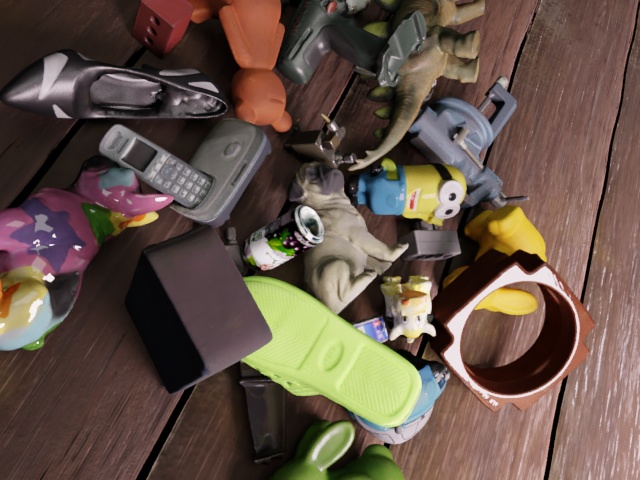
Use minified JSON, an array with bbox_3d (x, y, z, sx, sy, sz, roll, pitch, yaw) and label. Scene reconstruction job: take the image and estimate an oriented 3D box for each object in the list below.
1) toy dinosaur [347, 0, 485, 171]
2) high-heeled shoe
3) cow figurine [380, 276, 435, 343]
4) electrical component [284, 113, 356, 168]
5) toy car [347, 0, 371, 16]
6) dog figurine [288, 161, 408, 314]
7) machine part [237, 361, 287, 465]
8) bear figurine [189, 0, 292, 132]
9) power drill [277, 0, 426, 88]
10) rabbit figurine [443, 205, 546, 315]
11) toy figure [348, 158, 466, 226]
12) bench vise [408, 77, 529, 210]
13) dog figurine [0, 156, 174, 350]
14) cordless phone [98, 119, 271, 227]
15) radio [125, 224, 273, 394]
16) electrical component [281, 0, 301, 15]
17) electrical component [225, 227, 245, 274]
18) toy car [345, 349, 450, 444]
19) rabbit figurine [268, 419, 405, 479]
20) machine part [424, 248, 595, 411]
[{"bbox_3d":[0.156,-0.301,0.861,0.199,0.105,0.471,5,60,20],"label":"toy dinosaur"},{"bbox_3d":[-0.234,-0.168,0.654,0.145,0.086,0.249,33,40,16],"label":"high-heeled shoe"},{"bbox_3d":[0.119,0.101,0.731,0.068,0.167,0.098,-3,93,8],"label":"cow figurine"},{"bbox_3d":[-0.002,-0.142,0.782,0.078,0.102,0.045,38,66,-37],"label":"electrical component"},{"bbox_3d":[0.015,-0.473,0.915,0.073,0.056,0.201,-32,89,-24],"label":"toy car"},{"bbox_3d":[-0.001,-0.002,0.746,0.190,0.121,0.172,45,55,8],"label":"dog figurine"},{"bbox_3d":[-0.066,0.205,0.670,0.084,0.039,0.139,9,64,-29],"label":"machine part"},{"bbox_3d":[-0.106,-0.252,0.766,0.120,0.132,0.195,-13,106,-48],"label":"bear figurine"},{"bbox_3d":[0.051,-0.326,0.806,0.207,0.086,0.232,30,83,21],"label":"power drill"},{"bbox_3d":[0.272,0.050,0.864,0.173,0.122,0.162,-41,104,-16],"label":"rabbit figurine"},{"bbox_3d":[0.131,-0.079,0.813,0.180,0.082,0.089,2,62,1],"label":"toy figure"},{"bbox_3d":[0.266,-0.173,0.904,0.223,0.129,0.240,38,73,-1],"label":"bench vise"},{"bbox_3d":[-0.269,0.006,0.596,0.219,0.108,0.191,-16,81,-32],"label":"dog figurine"},{"bbox_3d":[-0.171,-0.113,0.688,0.184,0.089,0.146,31,79,-6],"label":"cordless phone"},{"bbox_3d":[-0.139,0.082,0.566,0.073,0.229,0.131,-25,82,-31],"label":"radio"},{"bbox_3d":[-0.080,-0.430,0.853,0.134,0.058,0.115,12,72,-23],"label":"electrical component"},{"bbox_3d":[-0.129,0.029,0.704,0.063,0.021,0.094,-3,75,-28],"label":"electrical component"},{"bbox_3d":[0.099,0.215,0.724,0.161,0.109,0.102,-9,101,-40],"label":"toy car"},{"bbox_3d":[0.016,0.295,0.636,0.170,0.121,0.159,14,67,-22],"label":"rabbit figurine"},{"bbox_3d":[0.272,0.129,0.784,0.201,0.087,0.201,-43,107,4],"label":"machine part"}]
